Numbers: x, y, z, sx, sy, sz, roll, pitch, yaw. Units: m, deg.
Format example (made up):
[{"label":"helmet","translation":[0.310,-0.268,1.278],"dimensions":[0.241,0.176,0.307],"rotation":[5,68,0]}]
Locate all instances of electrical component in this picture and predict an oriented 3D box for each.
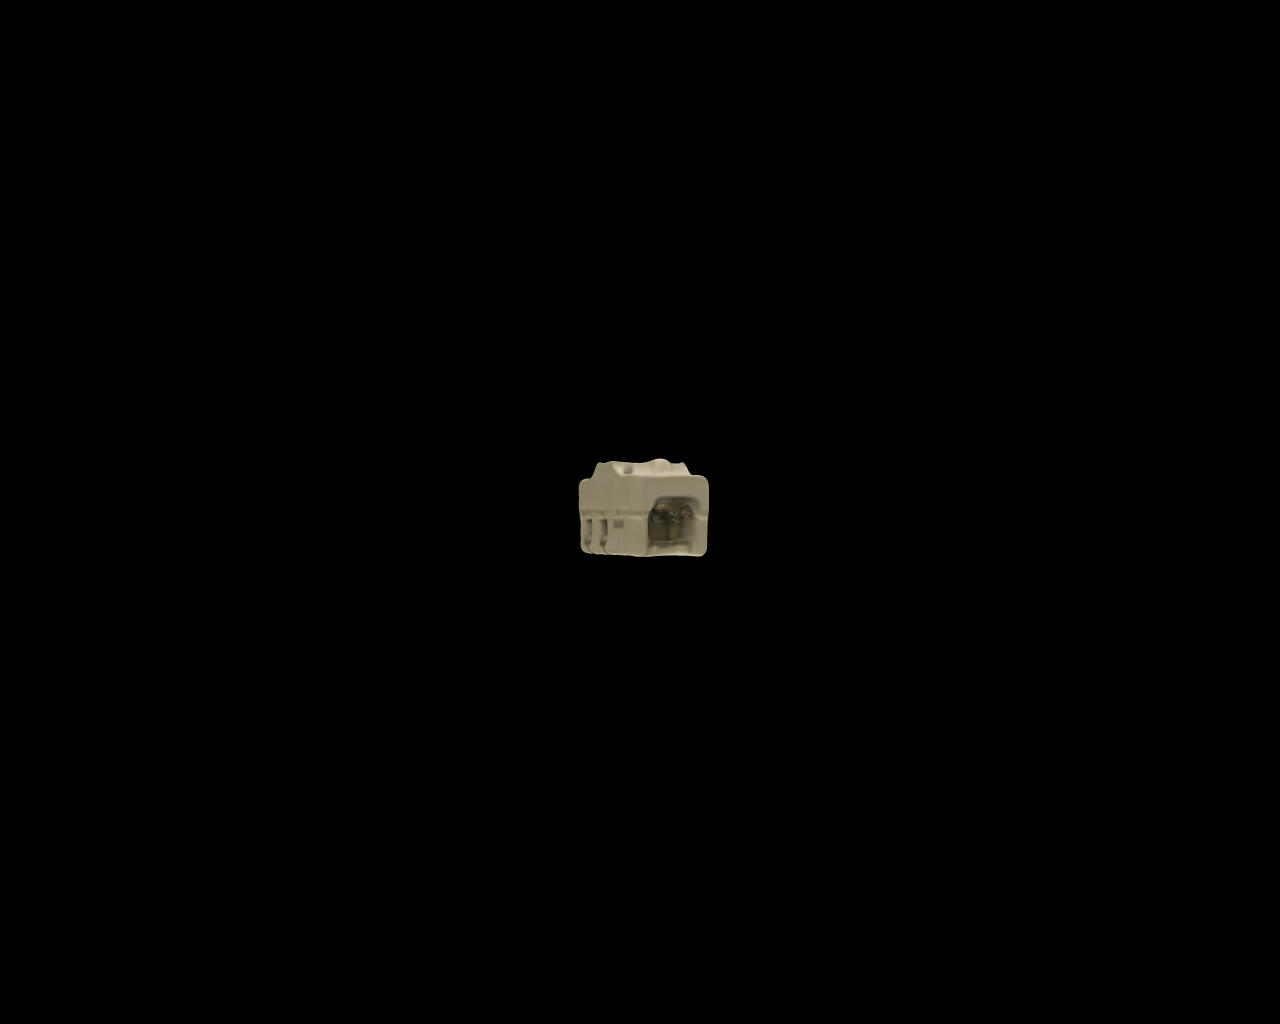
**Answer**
[{"label":"electrical component","translation":[0.001,-0.003,0.650],"dimensions":[0.050,0.055,0.089],"rotation":[0,0,-24]}]
